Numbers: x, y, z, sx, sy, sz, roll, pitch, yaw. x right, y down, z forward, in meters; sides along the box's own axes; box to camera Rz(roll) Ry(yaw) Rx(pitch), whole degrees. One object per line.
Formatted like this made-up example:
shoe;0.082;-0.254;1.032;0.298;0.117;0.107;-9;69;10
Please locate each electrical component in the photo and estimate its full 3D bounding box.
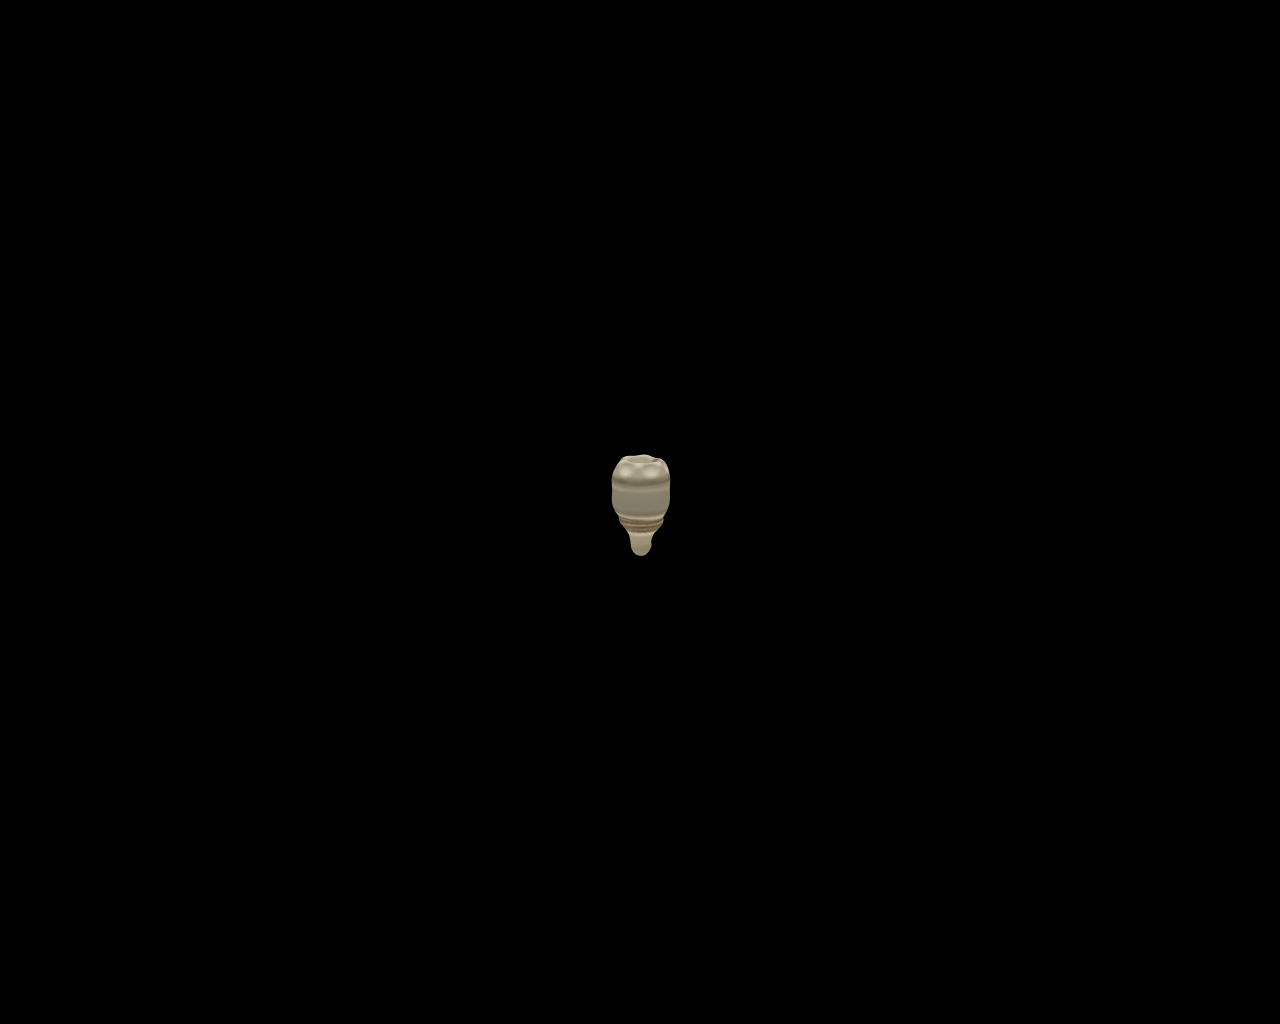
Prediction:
electrical component;0.001;-0.003;0.650;0.035;0.061;0.035;0;16;0
